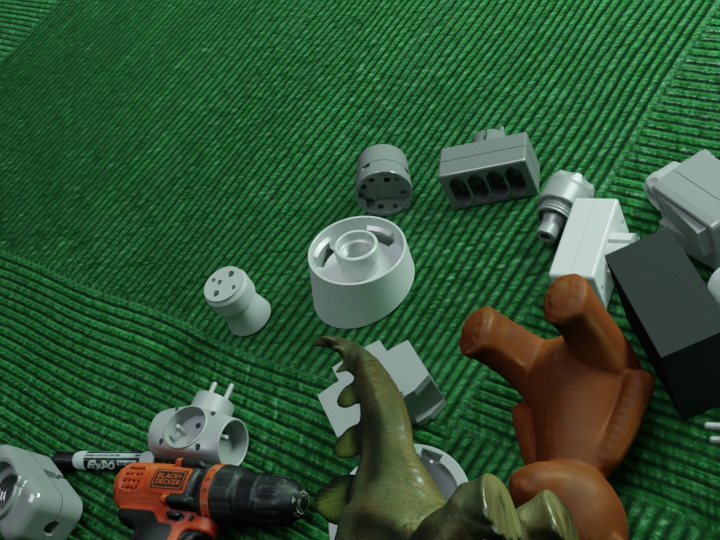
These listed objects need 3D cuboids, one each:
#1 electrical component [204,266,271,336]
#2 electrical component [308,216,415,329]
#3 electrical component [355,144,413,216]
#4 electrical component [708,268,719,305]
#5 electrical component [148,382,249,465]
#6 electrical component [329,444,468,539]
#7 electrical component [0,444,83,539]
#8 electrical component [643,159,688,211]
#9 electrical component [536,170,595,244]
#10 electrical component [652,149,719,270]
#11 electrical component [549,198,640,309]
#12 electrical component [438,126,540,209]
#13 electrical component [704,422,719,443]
[{"bbox_3d":[-0.115,0.029,1.009,0.045,0.055,0.045,-15,47,17],"label":"electrical component"},{"bbox_3d":[0.000,0.000,0.982,0.099,0.064,0.099,-7,44,7],"label":"electrical component"},{"bbox_3d":[0.022,-0.088,1.038,0.055,0.055,0.047,-18,42,15],"label":"electrical component"},{"bbox_3d":[0.313,0.012,0.786,0.095,0.053,0.059,-33,44,-1],"label":"electrical component"},{"bbox_3d":[-0.134,0.131,0.937,0.077,0.044,0.079,2,53,30],"label":"electrical component"},{"bbox_3d":[0.038,0.188,0.778,0.108,0.060,0.108,-15,47,17],"label":"electrical component"},{"bbox_3d":[-0.297,0.199,0.948,0.095,0.059,0.053,34,92,44],"label":"electrical component"},{"bbox_3d":[0.271,-0.076,0.902,0.061,0.035,0.035,-31,44,-2],"label":"electrical component"},{"bbox_3d":[0.173,-0.052,0.929,0.043,0.043,0.062,13,60,37],"label":"electrical component"},{"bbox_3d":[0.279,-0.039,0.836,0.061,0.061,0.096,-34,36,-3],"label":"electrical component"},{"bbox_3d":[0.205,-0.012,0.873,0.076,0.047,0.083,4,54,32],"label":"electrical component"},{"bbox_3d":[0.121,-0.105,1.002,0.083,0.047,0.075,-9,48,22],"label":"electrical component"},{"bbox_3d":[0.269,0.110,0.707,0.079,0.077,0.044,-1,52,30],"label":"electrical component"}]
